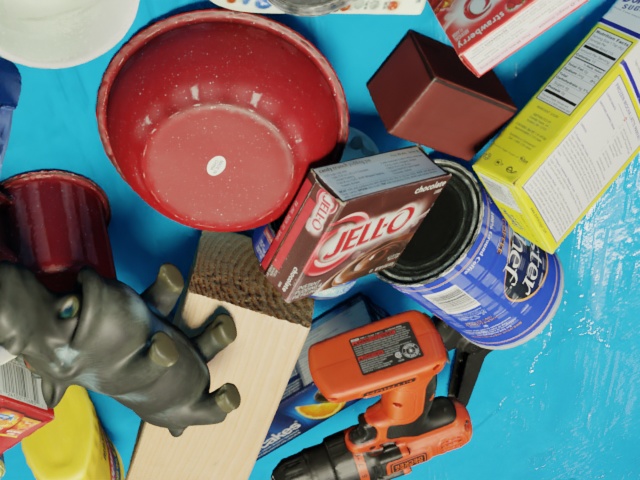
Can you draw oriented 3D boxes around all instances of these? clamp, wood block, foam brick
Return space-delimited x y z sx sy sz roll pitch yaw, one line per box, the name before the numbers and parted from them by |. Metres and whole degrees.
clamp | 0.139 0.089 0.974 0.210 0.036 0.164 -40 137 24
wood block | -0.078 0.105 0.814 0.090 0.090 0.206 16 122 -8
foam brick | 0.081 -0.096 0.720 0.078 0.053 0.051 14 129 -35

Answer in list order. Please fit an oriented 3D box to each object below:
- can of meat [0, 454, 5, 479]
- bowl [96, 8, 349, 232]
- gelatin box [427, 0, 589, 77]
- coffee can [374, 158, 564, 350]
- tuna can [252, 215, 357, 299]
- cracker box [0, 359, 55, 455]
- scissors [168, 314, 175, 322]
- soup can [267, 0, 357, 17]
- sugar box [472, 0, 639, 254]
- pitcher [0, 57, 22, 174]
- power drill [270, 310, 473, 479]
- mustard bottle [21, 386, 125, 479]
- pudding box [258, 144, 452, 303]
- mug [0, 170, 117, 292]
can of meat | -0.294 0.161 0.832 0.102 0.084 0.057 -37 140 20
bowl | -0.061 -0.059 0.662 0.162 0.055 0.162 0 128 -1
gelatin box | 0.113 -0.154 0.650 0.089 0.073 0.030 -35 139 18
coffee can | 0.112 0.014 0.822 0.103 0.103 0.140 -36 139 18
tuna can | -0.005 0.001 0.770 0.086 0.086 0.034 6 136 -29
cracker box | -0.306 0.118 0.679 0.214 0.072 0.164 -33 145 18
scissors | -0.177 0.085 0.849 0.201 0.016 0.096 13 130 -34
soup can | -0.013 -0.173 0.549 0.068 0.102 0.068 -12 141 -10
sugar box | 0.189 -0.085 0.737 0.176 0.048 0.093 -50 140 -6
pitcher | -0.291 -0.072 0.540 0.242 0.145 0.149 23 113 -36
power drill | 0.037 0.144 0.884 0.184 0.057 0.187 -20 144 -7
mustard bottle | -0.199 0.183 0.884 0.058 0.096 0.192 -14 153 -8
pudding box | 0.023 -0.012 0.700 0.113 0.039 0.090 -19 149 -46
mug | -0.185 0.009 0.703 0.093 0.081 0.117 -29 141 11
